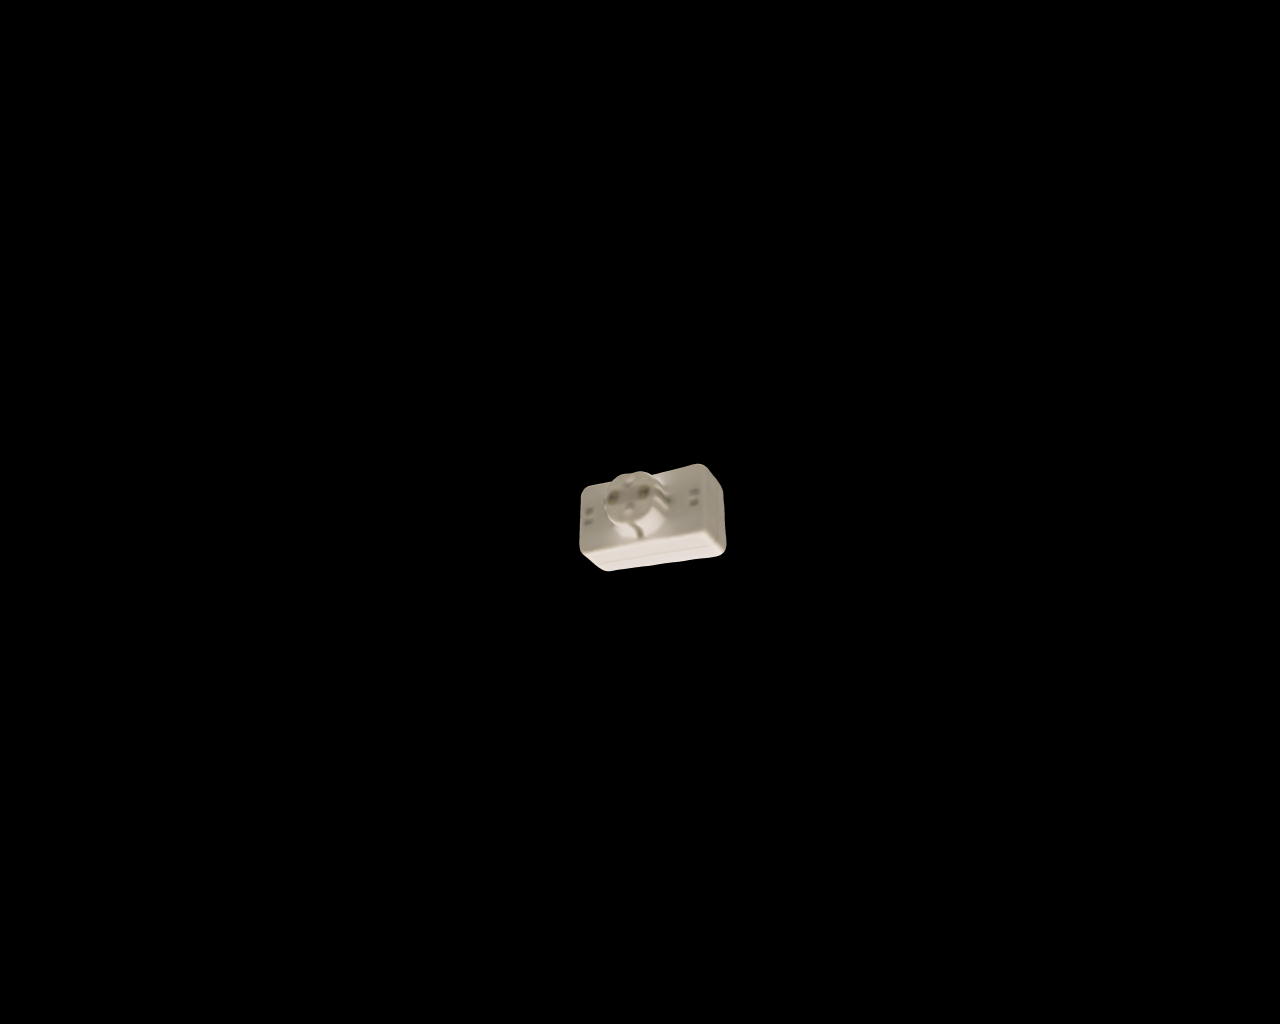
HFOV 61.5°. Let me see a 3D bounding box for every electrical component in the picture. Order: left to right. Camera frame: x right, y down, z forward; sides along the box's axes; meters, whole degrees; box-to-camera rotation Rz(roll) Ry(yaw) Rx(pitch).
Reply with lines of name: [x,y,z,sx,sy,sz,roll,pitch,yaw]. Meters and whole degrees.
electrical component: [0.001,-0.003,0.650,0.083,0.047,0.075,-10,-28,20]
